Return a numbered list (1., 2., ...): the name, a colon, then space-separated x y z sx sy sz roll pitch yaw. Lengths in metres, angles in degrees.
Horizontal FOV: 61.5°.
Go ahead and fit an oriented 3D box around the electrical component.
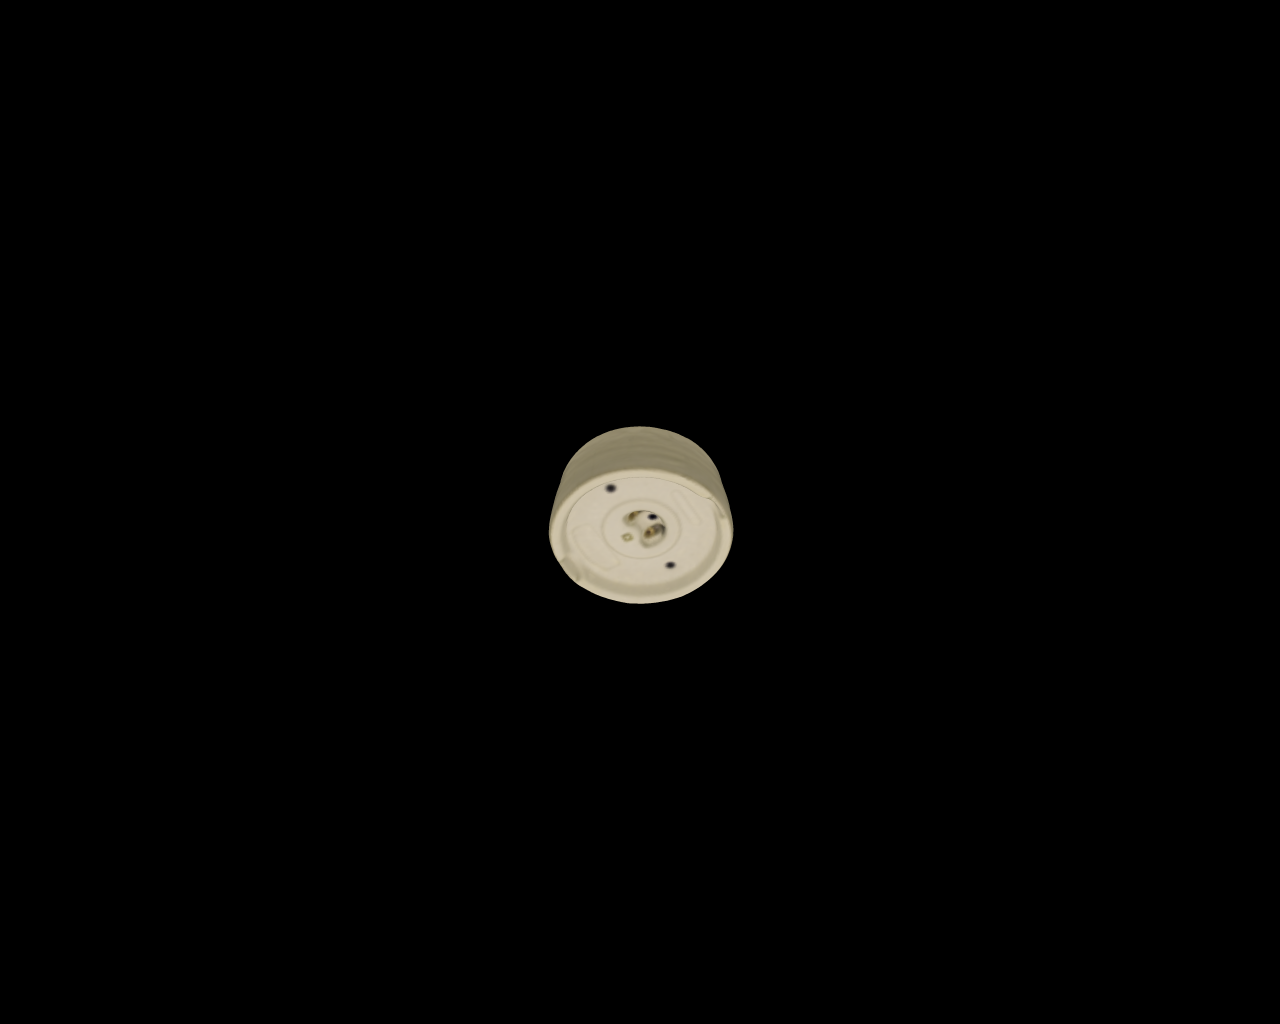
1. electrical component: 0.001 -0.003 0.650 0.108 0.108 0.060 0 40 0
